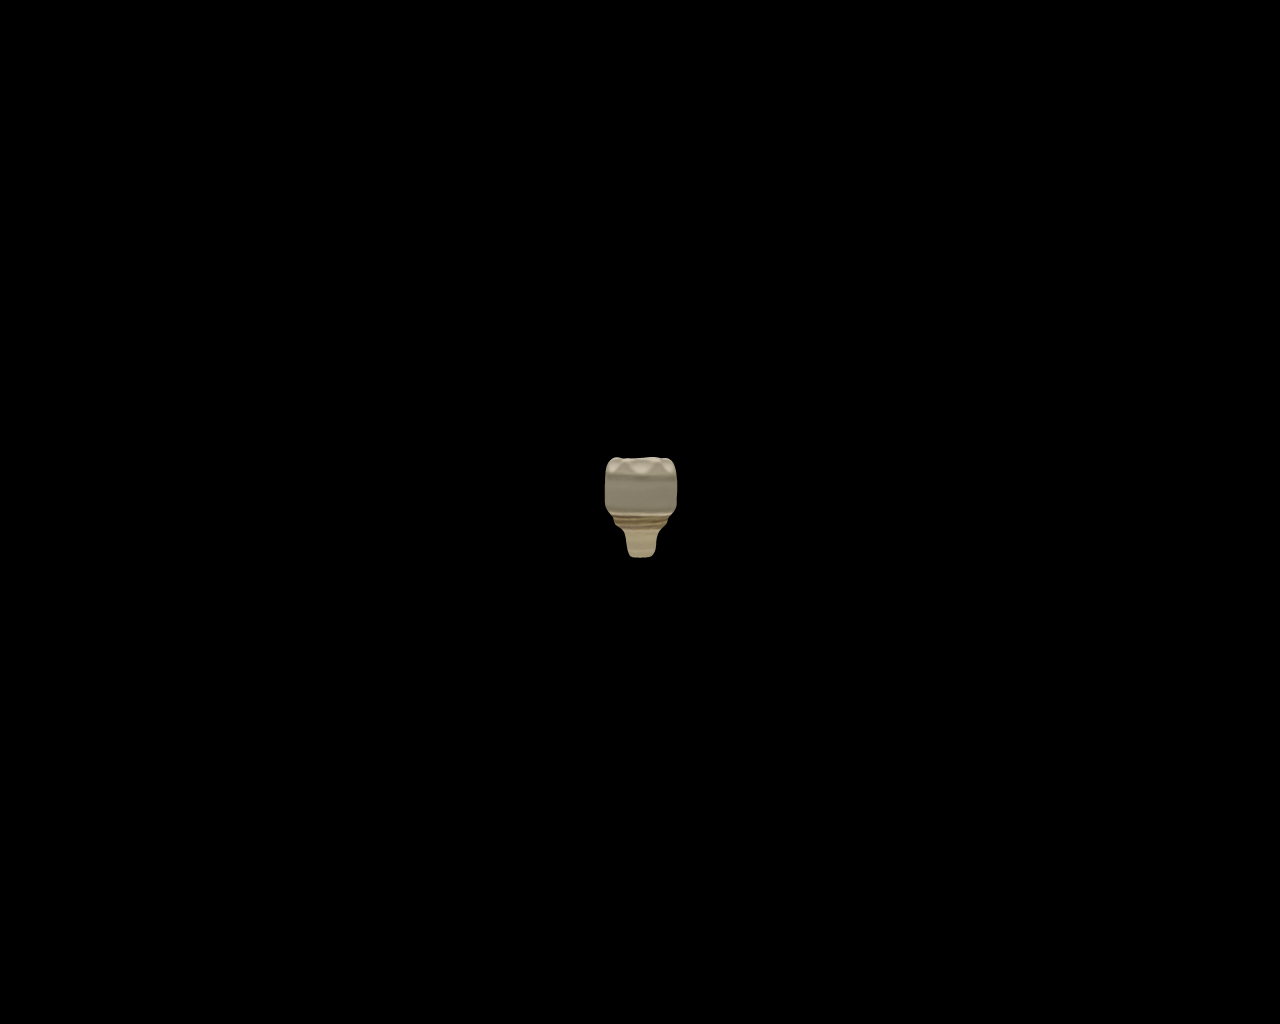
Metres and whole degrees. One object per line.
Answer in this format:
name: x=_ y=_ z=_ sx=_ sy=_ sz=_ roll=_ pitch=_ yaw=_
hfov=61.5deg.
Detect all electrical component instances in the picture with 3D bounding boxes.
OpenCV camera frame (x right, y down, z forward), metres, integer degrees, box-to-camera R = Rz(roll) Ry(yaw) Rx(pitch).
electrical component: x=0.001 y=-0.003 z=0.650 sx=0.043 sy=0.062 sz=0.043 roll=0 pitch=5 yaw=0
